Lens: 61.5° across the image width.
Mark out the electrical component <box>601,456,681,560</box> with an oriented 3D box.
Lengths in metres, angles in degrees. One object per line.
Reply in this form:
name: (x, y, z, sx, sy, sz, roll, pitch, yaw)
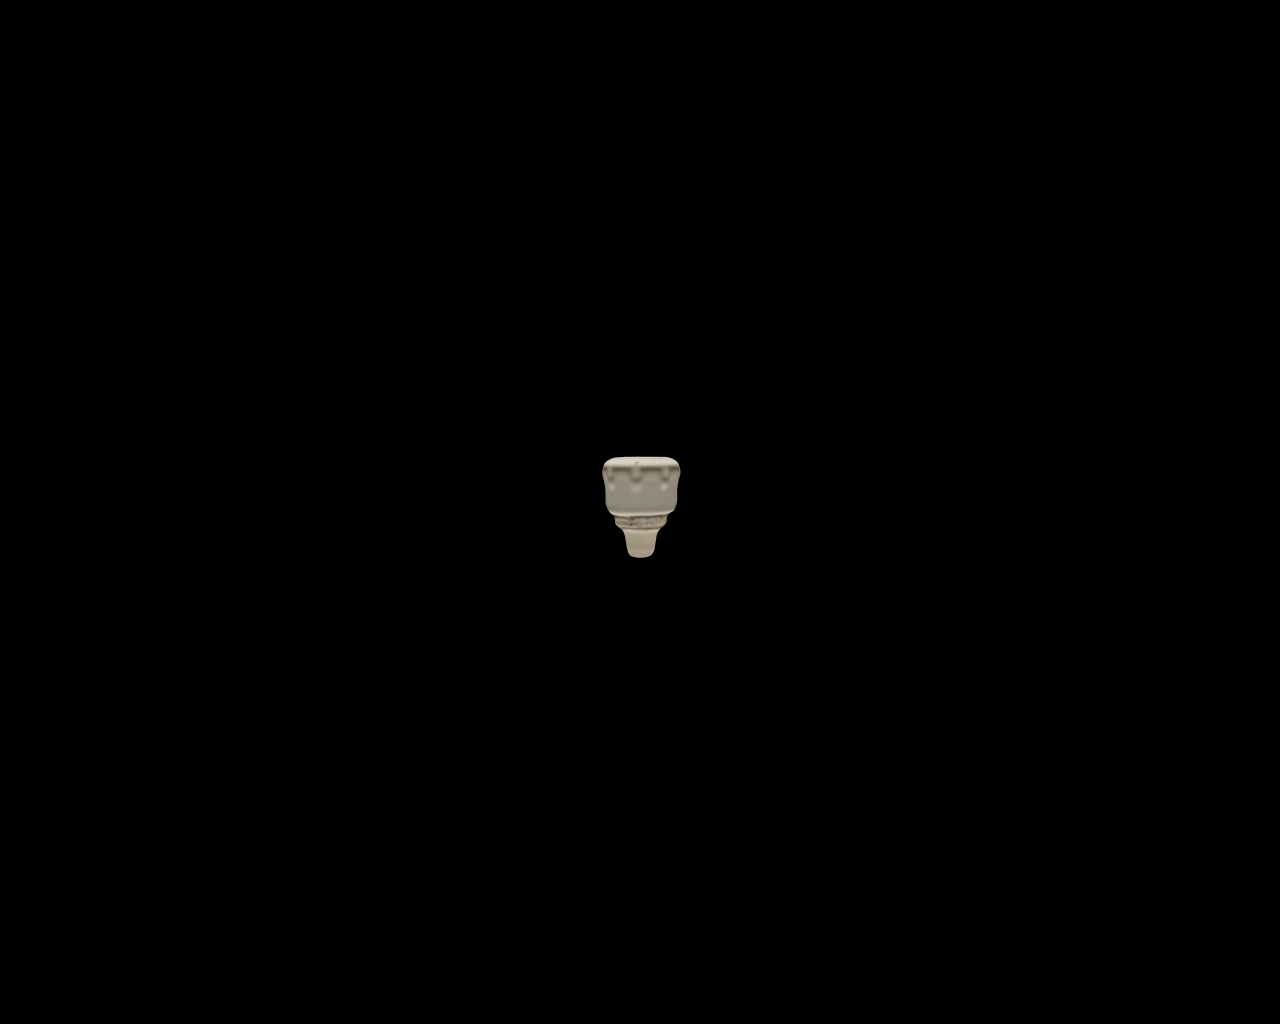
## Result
electrical component: (0.001, -0.003, 0.650, 0.048, 0.062, 0.048, 0, 4, 0)
